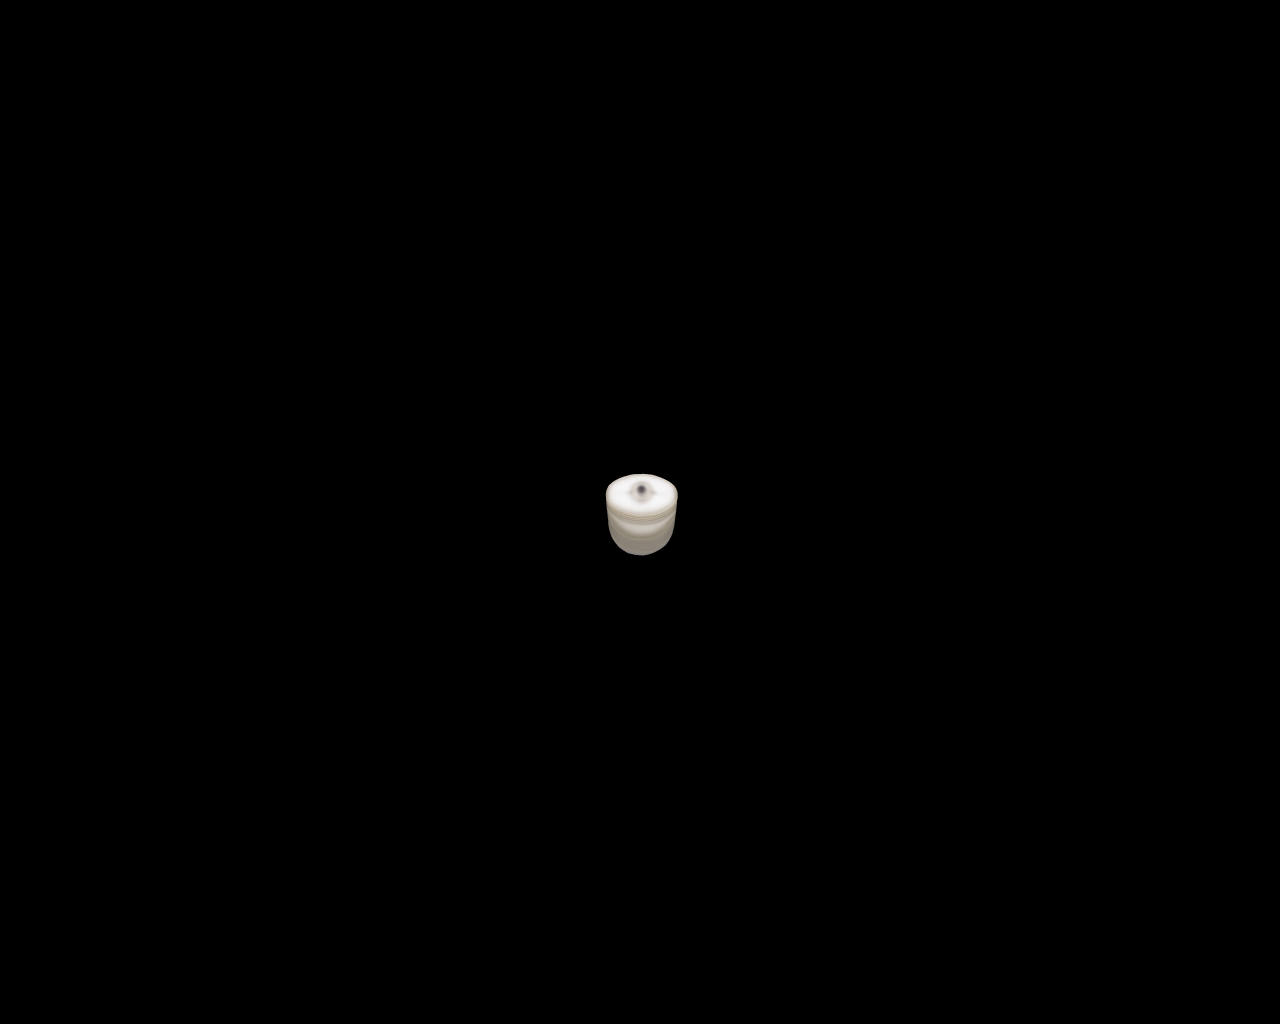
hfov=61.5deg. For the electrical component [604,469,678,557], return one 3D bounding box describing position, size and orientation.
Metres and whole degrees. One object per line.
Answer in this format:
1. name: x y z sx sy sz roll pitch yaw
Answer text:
1. electrical component: 0.001 -0.003 0.650 0.043 0.043 0.081 0 -15 0
